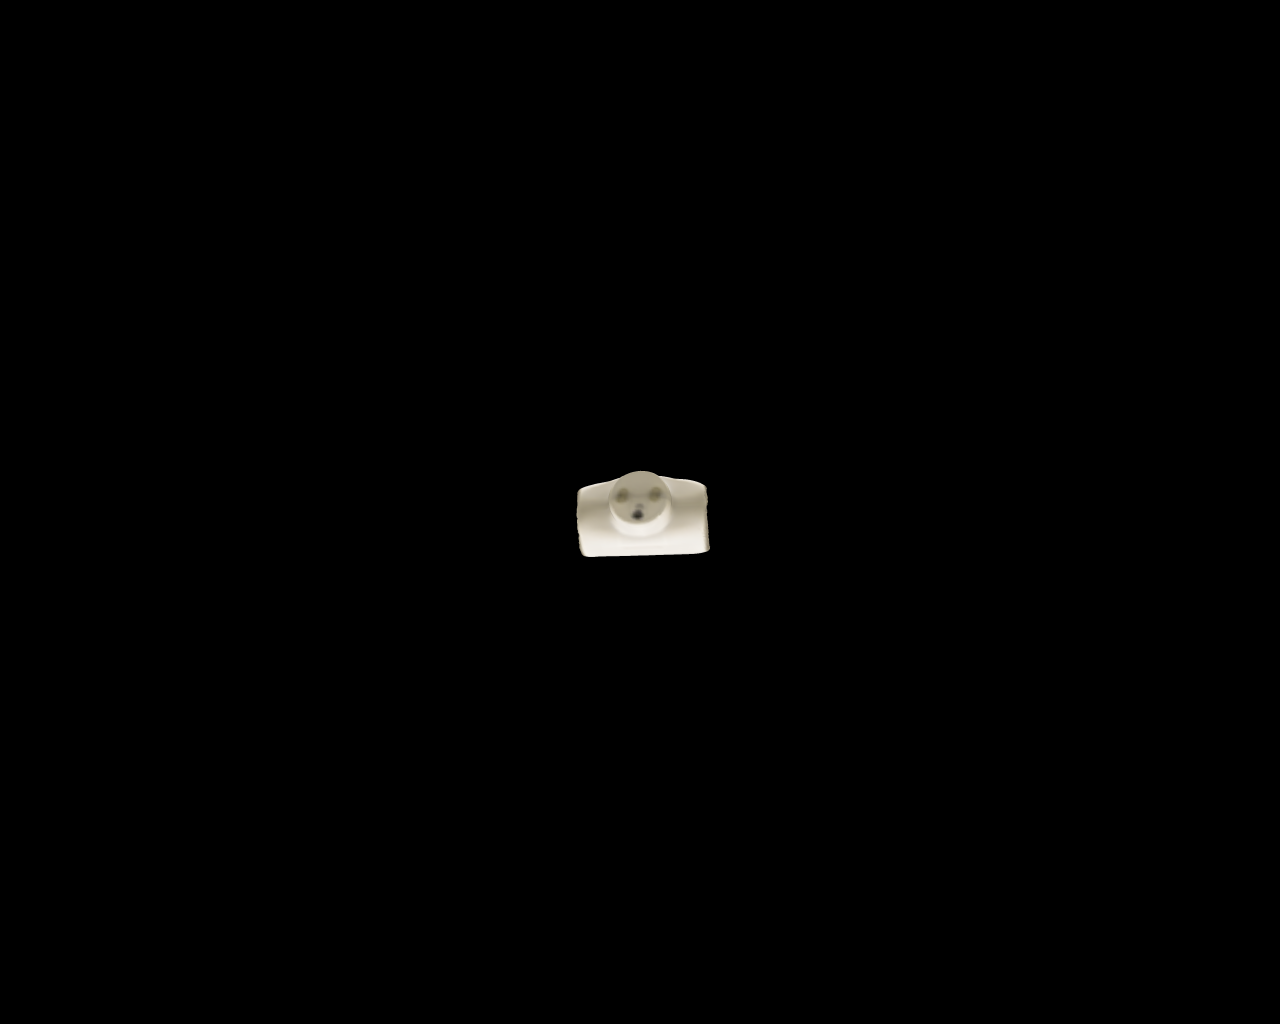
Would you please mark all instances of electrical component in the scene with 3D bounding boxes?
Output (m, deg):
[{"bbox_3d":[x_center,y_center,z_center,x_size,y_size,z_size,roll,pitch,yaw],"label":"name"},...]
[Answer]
[{"bbox_3d":[0.001,-0.003,0.650,0.077,0.043,0.079,-2,-23,5],"label":"electrical component"}]
